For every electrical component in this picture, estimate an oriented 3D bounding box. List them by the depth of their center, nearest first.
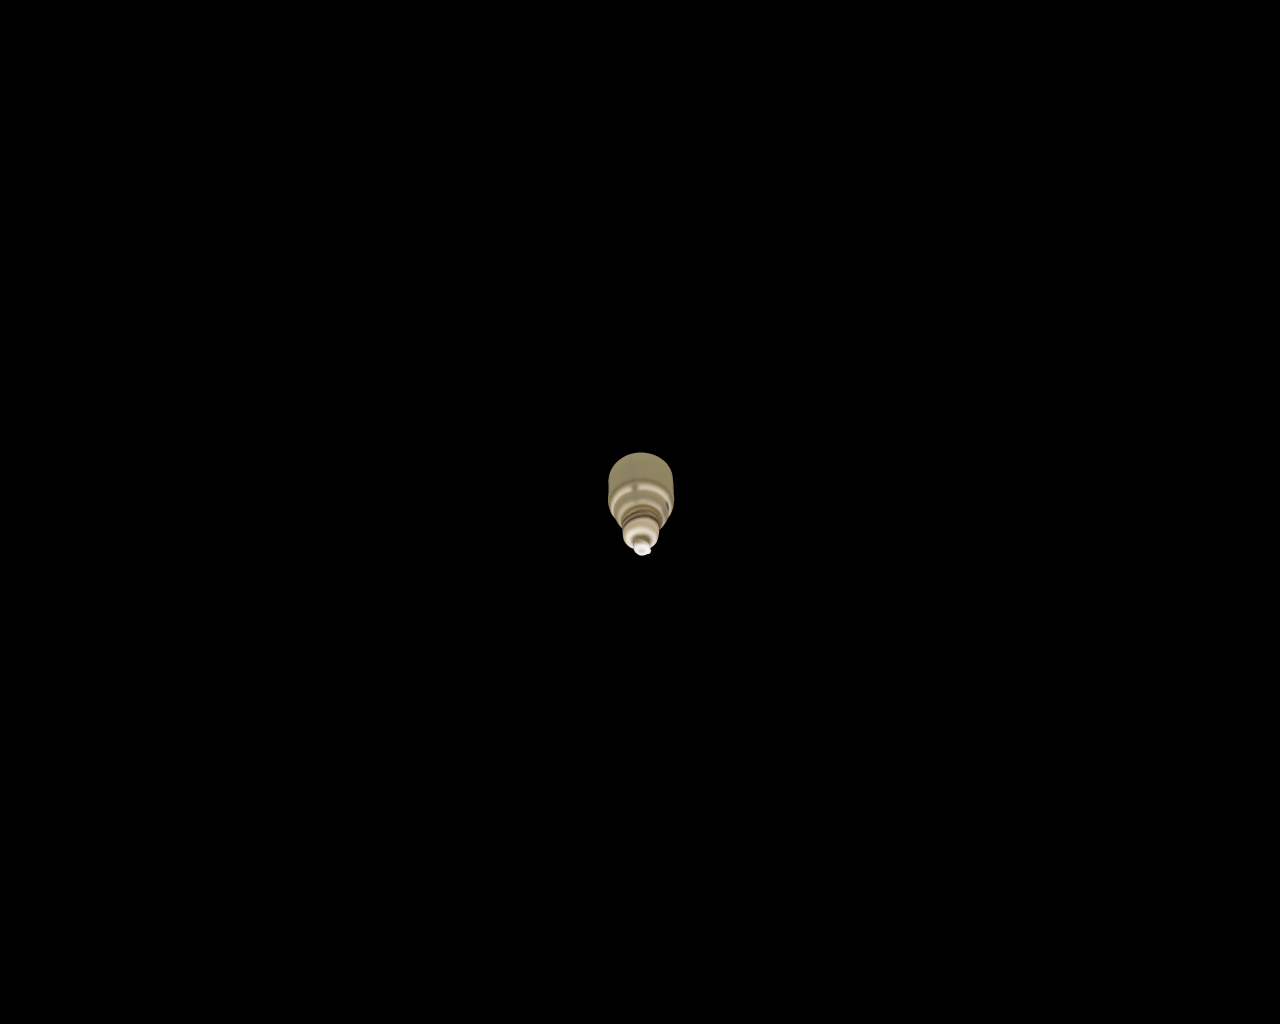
[{"bbox_3d":[0.001,-0.003,0.650,0.040,0.040,0.078,0,40,0],"label":"electrical component"}]
